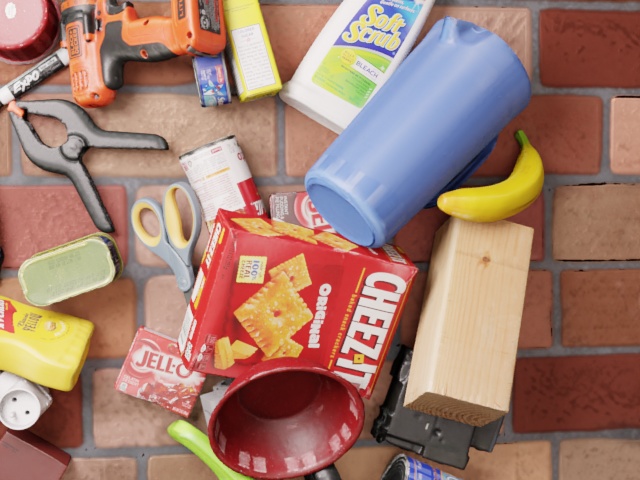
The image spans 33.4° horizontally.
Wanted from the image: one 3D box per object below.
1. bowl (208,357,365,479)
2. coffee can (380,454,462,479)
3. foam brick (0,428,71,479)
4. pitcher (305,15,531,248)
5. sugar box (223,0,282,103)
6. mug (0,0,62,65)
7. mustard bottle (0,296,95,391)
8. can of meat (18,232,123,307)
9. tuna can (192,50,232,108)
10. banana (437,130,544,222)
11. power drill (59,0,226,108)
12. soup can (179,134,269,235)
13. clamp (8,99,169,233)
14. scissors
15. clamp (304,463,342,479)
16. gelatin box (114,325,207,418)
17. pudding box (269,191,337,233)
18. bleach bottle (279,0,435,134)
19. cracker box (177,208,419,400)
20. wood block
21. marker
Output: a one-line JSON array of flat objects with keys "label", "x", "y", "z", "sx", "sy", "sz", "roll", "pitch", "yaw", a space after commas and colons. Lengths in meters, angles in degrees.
[{"label": "bowl", "x": -0.037, "y": 0.172, "z": 1.094, "sx": 0.162, "sy": 0.055, "sz": 0.162, "roll": -6, "pitch": 127, "yaw": -8}, {"label": "coffee can", "x": 0.135, "y": 0.310, "z": 1.179, "sx": 0.140, "sy": 0.103, "sz": 0.103, "roll": 24, "pitch": 90, "yaw": -7}, {"label": "foam brick", "x": -0.314, "y": 0.240, "z": 1.147, "sx": 0.078, "sy": 0.051, "sz": 0.053, "roll": 33, "pitch": 87, "yaw": -8}, {"label": "pitcher", "x": 0.102, "y": -0.102, "z": 1.119, "sx": 0.149, "sy": 0.145, "sz": 0.242, "roll": 45, "pitch": 72, "yaw": -4}, {"label": "sugar box", "x": -0.086, "y": -0.237, "z": 1.131, "sx": 0.048, "sy": 0.093, "sz": 0.176, "roll": -14, "pitch": 95, "yaw": -8}, {"label": "mug", "x": -0.329, "y": -0.228, "z": 1.107, "sx": 0.117, "sy": 0.081, "sz": 0.093, "roll": -26, "pitch": 96, "yaw": -5}, {"label": "mustard bottle", "x": -0.339, "y": 0.095, "z": 1.115, "sx": 0.191, "sy": 0.096, "sz": 0.058, "roll": 17, "pitch": 118, "yaw": -7}, {"label": "can of meat", "x": -0.263, "y": 0.032, "z": 1.126, "sx": 0.102, "sy": 0.084, "sz": 0.057, "roll": -20, "pitch": 95, "yaw": -6}, {"label": "tuna can", "x": -0.118, "y": -0.184, "z": 1.133, "sx": 0.033, "sy": 0.086, "sz": 0.086, "roll": -11, "pitch": 94, "yaw": -5}, {"label": "banana", "x": 0.195, "y": -0.056, "z": 1.149, "sx": 0.070, "sy": 0.197, "sz": 0.037, "roll": 38, "pitch": 131, "yaw": 14}, {"label": "power drill", "x": -0.188, "y": -0.240, "z": 1.094, "sx": 0.188, "sy": 0.057, "sz": 0.184, "roll": -8, "pitch": 87, "yaw": 33}, {"label": "soup can", "x": -0.103, "y": -0.055, "z": 1.150, "sx": 0.068, "sy": 0.068, "sz": 0.102, "roll": -22, "pitch": 95, "yaw": -6}, {"label": "clamp", "x": -0.261, "y": -0.088, "z": 1.144, "sx": 0.171, "sy": 0.039, "sz": 0.120, "roll": 25, "pitch": 84, "yaw": -2}, {"label": "scissors", "x": -0.161, "y": 0.036, "z": 1.157, "sx": 0.096, "sy": 0.016, "sz": 0.202, "roll": 6, "pitch": 103, "yaw": 28}, {"label": "clamp", "x": 0.022, "y": 0.293, "z": 1.149, "sx": 0.036, "sy": 0.165, "sz": 0.210, "roll": -23, "pitch": 86, "yaw": -15}, {"label": "gelatin box", "x": -0.171, "y": 0.144, "z": 1.170, "sx": 0.089, "sy": 0.030, "sz": 0.073, "roll": 23, "pitch": 88, "yaw": -8}, {"label": "pudding box", "x": -0.008, "y": 0.001, "z": 1.178, "sx": 0.090, "sy": 0.039, "sz": 0.113, "roll": -5, "pitch": 94, "yaw": -9}, {"label": "bleach bottle", "x": 0.059, "y": -0.241, "z": 1.165, "sx": 0.102, "sy": 0.068, "sz": 0.251, "roll": 30, "pitch": 87, "yaw": -11}, {"label": "cracker box", "x": -0.024, "y": 0.071, "z": 1.119, "sx": 0.213, "sy": 0.072, "sz": 0.164, "roll": 12, "pitch": 108, "yaw": -21}, {"label": "wood block", "x": 0.160, "y": 0.084, "z": 1.142, "sx": 0.090, "sy": 0.090, "sz": 0.206, "roll": 16, "pitch": 68, "yaw": -6}, {"label": "marker", "x": -0.315, "y": -0.169, "z": 1.143, "sx": 0.121, "sy": 0.020, "sz": 0.020, "roll": -35, "pitch": 96, "yaw": -4}]
